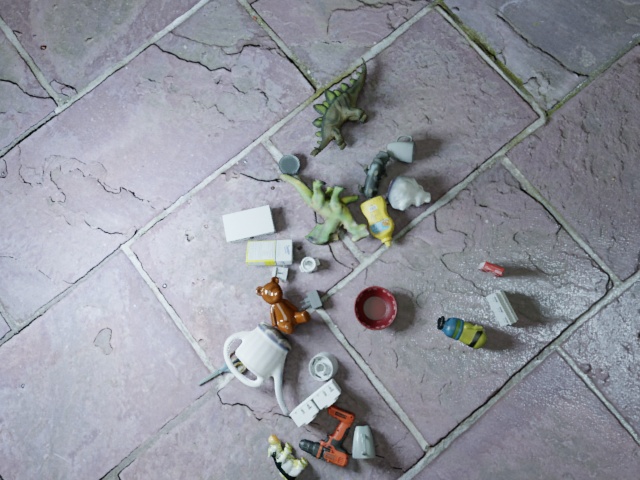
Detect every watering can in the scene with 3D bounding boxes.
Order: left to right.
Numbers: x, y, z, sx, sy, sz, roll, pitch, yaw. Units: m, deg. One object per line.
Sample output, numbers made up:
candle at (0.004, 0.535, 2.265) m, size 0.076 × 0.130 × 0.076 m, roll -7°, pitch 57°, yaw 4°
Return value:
watering can at (-0.189, 0.450, 1.883) m, size 0.349 × 0.103 × 0.225 m, roll 39°, pitch 83°, yaw 10°

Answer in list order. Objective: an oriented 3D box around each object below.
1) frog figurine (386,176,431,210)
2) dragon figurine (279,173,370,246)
frog figurine at (0.342, -0.173, 1.969) m, size 0.160 × 0.120 × 0.140 m, roll 18°, pitch 62°, yaw 18°
dragon figurine at (0.006, -0.100, 1.991) m, size 0.411 × 0.122 × 0.243 m, roll 16°, pitch 89°, yaw 16°
